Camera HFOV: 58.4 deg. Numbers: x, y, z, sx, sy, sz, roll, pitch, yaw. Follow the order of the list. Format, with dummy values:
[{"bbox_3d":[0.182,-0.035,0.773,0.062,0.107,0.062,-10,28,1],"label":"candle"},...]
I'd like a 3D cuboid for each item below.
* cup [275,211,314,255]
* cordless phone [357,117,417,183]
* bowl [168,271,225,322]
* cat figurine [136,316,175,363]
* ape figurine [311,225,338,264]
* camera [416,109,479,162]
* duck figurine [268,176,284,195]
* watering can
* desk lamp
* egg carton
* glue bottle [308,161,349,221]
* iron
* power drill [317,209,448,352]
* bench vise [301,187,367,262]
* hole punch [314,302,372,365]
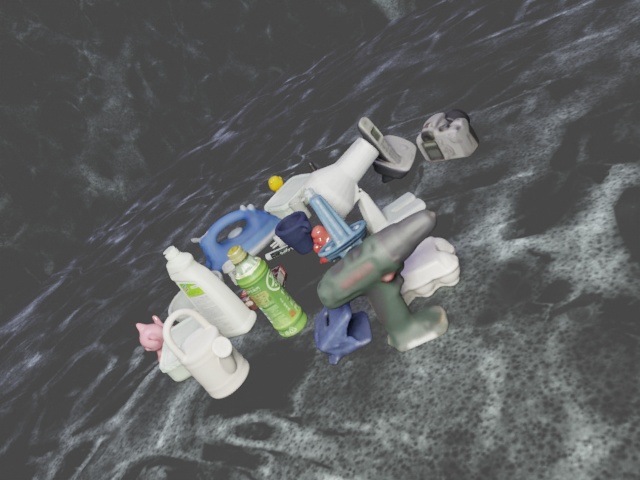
[{"bbox_3d":[-0.044,-0.012,1.428,0.117,0.095,0.092,-1,42,50],"label":"cup"},{"bbox_3d":[0.169,-0.258,1.489,0.094,0.185,0.148,-19,30,31],"label":"cordless phone"},{"bbox_3d":[-0.300,0.160,1.466,0.167,0.075,0.167,-28,26,15],"label":"bowl"},{"bbox_3d":[-0.401,0.234,1.410,0.067,0.118,0.127,-31,25,8],"label":"cat figurine"},{"bbox_3d":[0.012,0.005,1.332,0.076,0.092,0.077,-37,25,-3],"label":"ape figurine"},{"bbox_3d":[0.325,-0.276,1.426,0.142,0.101,0.137,1,43,52],"label":"camera"},{"bbox_3d":[-0.131,-0.159,1.804,0.077,0.086,0.104,-23,28,25],"label":"duck figurine"},{"bbox_3d":[-0.229,0.215,1.140,0.172,0.194,0.101,-20,29,29],"label":"watering can"},{"bbox_3d":[0.094,-0.108,1.284,0.203,0.214,0.117,-36,25,-1],"label":"desk lamp"},{"bbox_3d":[0.183,0.058,1.055,0.150,0.069,0.107,-28,26,15],"label":"egg carton"},{"bbox_3d":[0.018,-0.130,1.464,0.037,0.173,0.078,-21,29,28],"label":"glue bottle"},{"bbox_3d":[-0.232,-0.021,1.621,0.258,0.142,0.118,-41,26,-11],"label":"iron"},{"bbox_3d":[0.123,0.075,0.933,0.229,0.209,0.075,-28,26,16],"label":"power drill"},{"bbox_3d":[0.057,-0.012,1.154,0.122,0.220,0.206,-45,27,-20],"label":"bench vise"},{"bbox_3d":[0.031,0.154,1.047,0.101,0.091,0.108,-31,25,10],"label":"hole punch"}]
